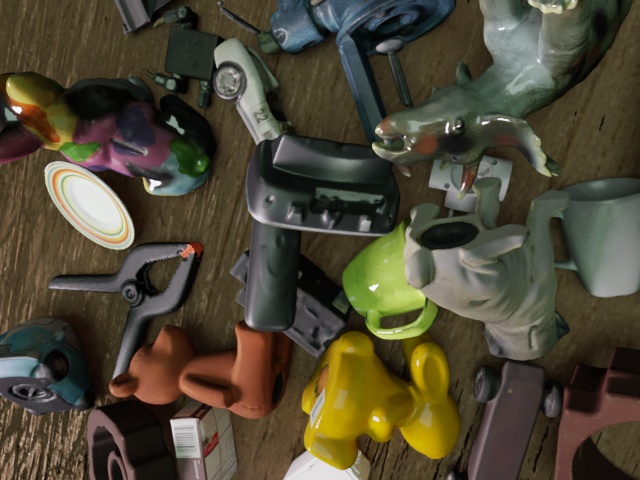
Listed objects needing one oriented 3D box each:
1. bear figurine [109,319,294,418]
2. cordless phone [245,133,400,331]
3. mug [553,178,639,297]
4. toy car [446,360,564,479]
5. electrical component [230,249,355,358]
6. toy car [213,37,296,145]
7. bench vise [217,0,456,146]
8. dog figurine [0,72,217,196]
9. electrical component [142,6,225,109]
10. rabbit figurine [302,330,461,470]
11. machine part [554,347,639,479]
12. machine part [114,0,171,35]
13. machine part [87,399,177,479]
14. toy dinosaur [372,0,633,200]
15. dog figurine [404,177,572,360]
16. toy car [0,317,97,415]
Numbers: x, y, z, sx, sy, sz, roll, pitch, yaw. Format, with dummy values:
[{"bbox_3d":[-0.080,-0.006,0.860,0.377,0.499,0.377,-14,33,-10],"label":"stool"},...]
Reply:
[{"bbox_3d":[-0.135,0.134,0.626,0.196,0.120,0.131,9,96,17],"label":"bear figurine"},{"bbox_3d":[0.000,-0.001,0.511,0.147,0.089,0.184,6,89,-15],"label":"cordless phone"},{"bbox_3d":[0.271,0.003,0.528,0.110,0.081,0.107,-14,104,6],"label":"mug"},{"bbox_3d":[0.198,0.220,0.589,0.089,0.053,0.202,10,104,7],"label":"toy car"},{"bbox_3d":[-0.029,0.057,0.588,0.134,0.115,0.058,37,100,6],"label":"electrical component"},{"bbox_3d":[-0.053,-0.124,0.588,0.056,0.073,0.201,-29,91,16],"label":"toy car"},{"bbox_3d":[0.043,-0.191,0.536,0.224,0.129,0.240,-18,88,16],"label":"bench vise"},{"bbox_3d":[-0.229,-0.111,0.559,0.192,0.219,0.108,30,107,8],"label":"dog figurine"},{"bbox_3d":[-0.153,-0.210,0.615,0.078,0.045,0.102,21,102,11],"label":"electrical component"},{"bbox_3d":[0.081,0.173,0.595,0.173,0.122,0.162,26,94,-6],"label":"rabbit figurine"},{"bbox_3d":[0.332,0.209,0.499,0.201,0.087,0.201,9,119,31],"label":"machine part"},{"bbox_3d":[-0.179,-0.297,0.613,0.139,0.039,0.084,-18,88,17],"label":"machine part"},{"bbox_3d":[-0.233,0.286,0.660,0.180,0.056,0.179,10,103,47],"label":"machine part"},{"bbox_3d":[0.215,-0.204,0.477,0.131,0.192,0.405,29,70,34],"label":"toy dinosaur"},{"bbox_3d":[0.157,0.058,0.505,0.172,0.121,0.190,-21,116,-15],"label":"dog figurine"},{"bbox_3d":[-0.344,0.151,0.677,0.109,0.161,0.103,-9,53,10],"label":"toy car"}]
